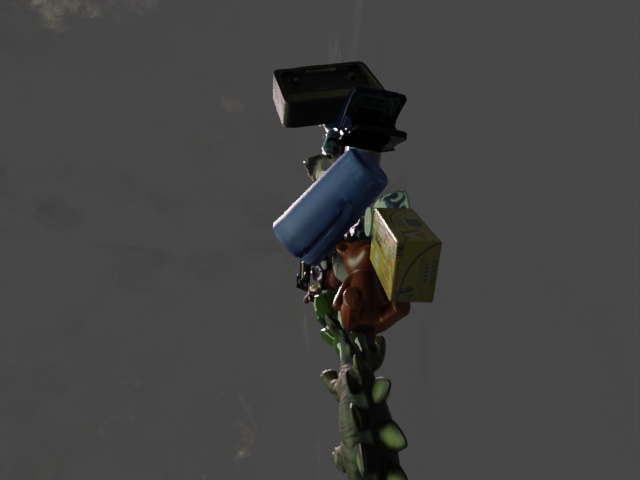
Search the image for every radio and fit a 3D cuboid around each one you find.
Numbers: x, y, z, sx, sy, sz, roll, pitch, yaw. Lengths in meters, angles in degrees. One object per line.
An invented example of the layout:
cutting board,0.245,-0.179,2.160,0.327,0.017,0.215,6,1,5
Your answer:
radio,0.015,-0.323,1.185,0.073,0.230,0.131,102,151,-50

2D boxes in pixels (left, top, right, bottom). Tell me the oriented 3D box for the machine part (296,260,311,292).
machine part,-0.046,0.103,1.587,0.138,0.039,0.084,104,163,-59

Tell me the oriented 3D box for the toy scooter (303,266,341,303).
toy scooter,0.028,0.127,1.421,0.075,0.135,0.183,-95,11,-65

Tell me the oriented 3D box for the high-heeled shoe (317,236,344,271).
high-heeled shoe,-0.003,-0.004,1.323,0.086,0.145,0.249,-48,13,-22

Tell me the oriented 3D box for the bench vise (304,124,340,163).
bench vise,0.023,-0.340,1.505,0.223,0.129,0.240,-64,-35,-17

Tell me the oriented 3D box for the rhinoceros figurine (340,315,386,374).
rhinoceros figurine,0.089,0.184,1.105,0.190,0.073,0.111,-106,-3,-48

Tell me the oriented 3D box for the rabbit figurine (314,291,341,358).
rabbit figurine,0.046,0.216,1.319,0.159,0.121,0.170,127,131,-69

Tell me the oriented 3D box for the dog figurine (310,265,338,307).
dog figurine,0.039,0.075,1.497,0.219,0.108,0.192,104,168,-50

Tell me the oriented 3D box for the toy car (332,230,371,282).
toy car,0.078,0.043,1.138,0.162,0.103,0.109,-97,12,-50

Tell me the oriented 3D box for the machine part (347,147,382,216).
machine part,0.094,-0.168,1.182,0.079,0.079,0.243,-101,16,-67

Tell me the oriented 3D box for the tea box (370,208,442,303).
tea box,0.127,0.018,0.828,0.170,0.068,0.098,-105,18,-68

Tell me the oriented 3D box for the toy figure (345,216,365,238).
toy figure,0.088,-0.030,1.295,0.154,0.058,0.064,-129,36,-74

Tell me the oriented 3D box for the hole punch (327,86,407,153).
hole punch,0.094,-0.220,0.995,0.116,0.142,0.092,157,114,-68

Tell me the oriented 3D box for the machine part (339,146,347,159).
machine part,0.085,-0.230,1.411,0.179,0.056,0.179,-176,89,-85

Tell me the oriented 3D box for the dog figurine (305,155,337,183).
dog figurine,0.028,-0.128,1.327,0.191,0.121,0.172,-161,76,-73

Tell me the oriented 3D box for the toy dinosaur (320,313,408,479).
toy dinosaur,0.079,0.337,0.861,0.198,0.105,0.471,101,154,-68

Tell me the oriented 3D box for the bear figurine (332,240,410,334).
bear figurine,0.089,0.066,0.970,0.131,0.120,0.196,109,169,-57

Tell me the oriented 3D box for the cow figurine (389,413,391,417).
cow figurine,0.090,0.385,1.024,0.098,0.068,0.167,-104,20,-88

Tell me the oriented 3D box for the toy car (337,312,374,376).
toy car,0.077,0.220,1.185,0.056,0.073,0.202,98,172,-49
